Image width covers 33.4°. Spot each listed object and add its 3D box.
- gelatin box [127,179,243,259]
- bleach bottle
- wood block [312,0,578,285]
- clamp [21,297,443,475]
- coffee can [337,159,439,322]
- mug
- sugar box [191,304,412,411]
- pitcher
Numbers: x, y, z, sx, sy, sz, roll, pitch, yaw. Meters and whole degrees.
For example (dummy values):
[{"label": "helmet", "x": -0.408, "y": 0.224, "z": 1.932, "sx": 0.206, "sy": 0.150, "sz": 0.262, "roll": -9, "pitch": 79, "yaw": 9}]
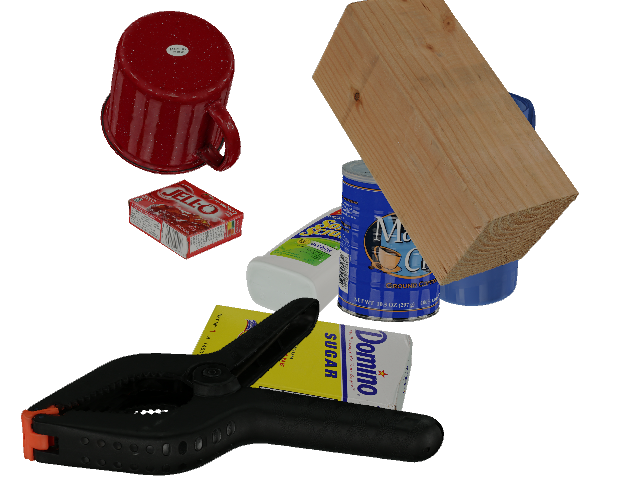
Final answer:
[{"label": "gelatin box", "x": -0.131, "y": -0.023, "z": 1.035, "sx": 0.089, "sy": 0.030, "sz": 0.073, "roll": 30, "pitch": 37, "yaw": 33}, {"label": "bleach bottle", "x": 0.017, "y": 0.002, "z": 1.331, "sx": 0.103, "sy": 0.068, "sz": 0.250, "roll": 15, "pitch": 36, "yaw": 26}, {"label": "wood block", "x": 0.089, "y": -0.082, "z": 0.816, "sx": 0.090, "sy": 0.206, "sz": 0.091, "roll": -16, "pitch": -25, "yaw": -31}, {"label": "clamp", "x": -0.058, "y": 0.082, "z": 0.591, "sx": 0.209, "sy": 0.036, "sz": 0.165, "roll": -5, "pitch": 24, "yaw": -18}, {"label": "coffee can", "x": 0.070, "y": -0.002, "z": 1.045, "sx": 0.103, "sy": 0.140, "sz": 0.103, "roll": 2, "pitch": 15, "yaw": -1}, {"label": "mug", "x": -0.098, "y": -0.098, "z": 0.753, "sx": 0.093, "sy": 0.117, "sz": 0.082, "roll": -33, "pitch": -17, "yaw": -29}, {"label": "sugar box", "x": -0.016, "y": 0.107, "z": 0.893, "sx": 0.176, "sy": 0.048, "sz": 0.093, "roll": 6, "pitch": 35, "yaw": 11}, {"label": "pitcher", "x": 0.186, "y": -0.054, "z": 1.268, "sx": 0.149, "sy": 0.243, "sz": 0.145, "roll": -2, "pitch": 24, "yaw": 5}]
